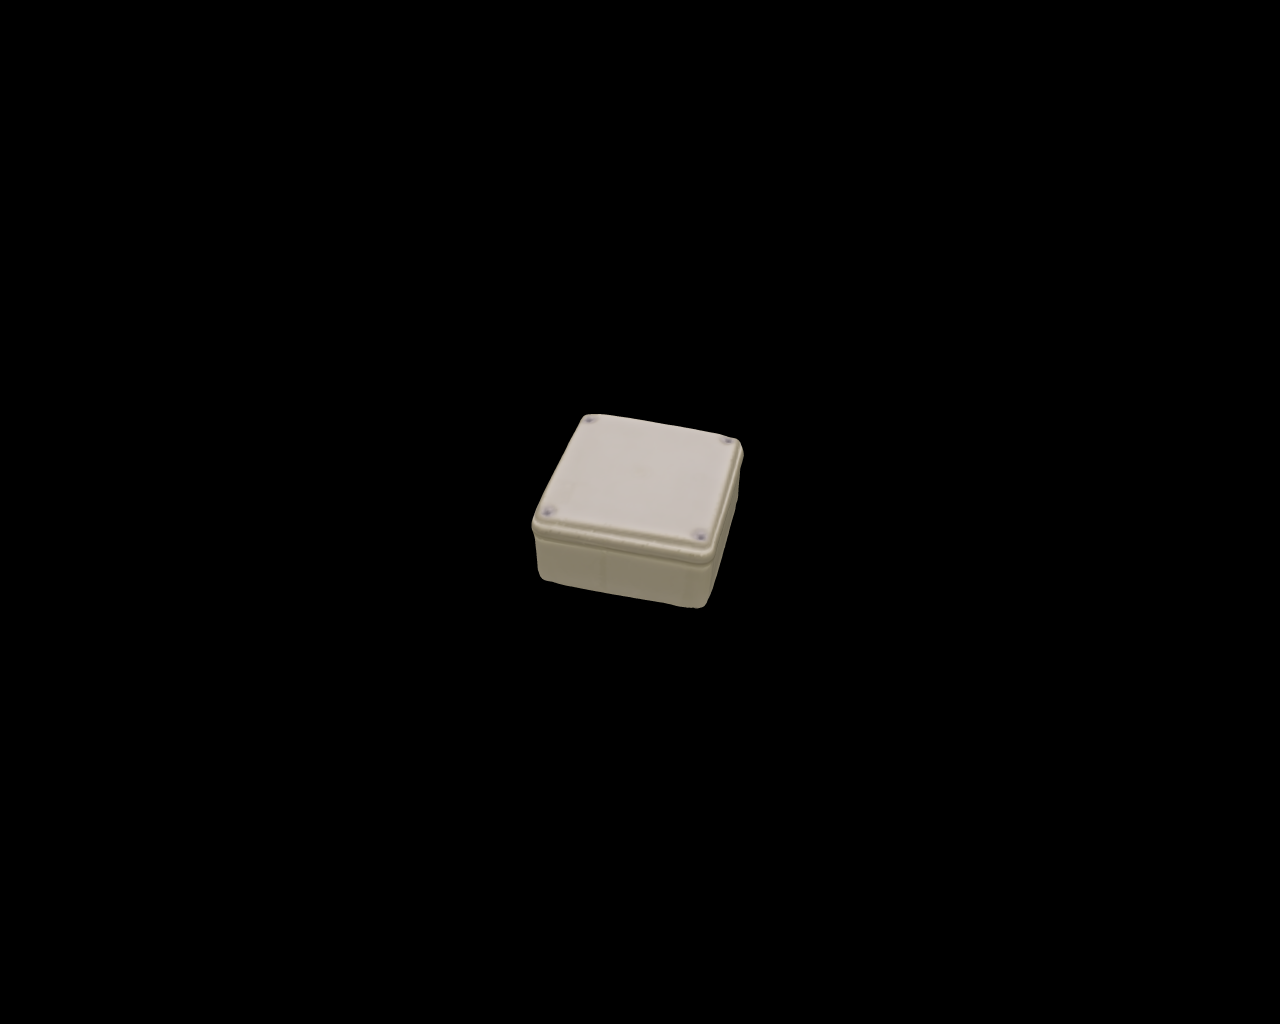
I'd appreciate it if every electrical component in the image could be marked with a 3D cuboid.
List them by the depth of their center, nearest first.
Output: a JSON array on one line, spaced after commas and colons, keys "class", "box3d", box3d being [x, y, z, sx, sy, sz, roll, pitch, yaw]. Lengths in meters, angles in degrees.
[{"class": "electrical component", "box3d": [0.001, -0.003, 0.650, 0.109, 0.056, 0.109, 10, 43, 11]}]
